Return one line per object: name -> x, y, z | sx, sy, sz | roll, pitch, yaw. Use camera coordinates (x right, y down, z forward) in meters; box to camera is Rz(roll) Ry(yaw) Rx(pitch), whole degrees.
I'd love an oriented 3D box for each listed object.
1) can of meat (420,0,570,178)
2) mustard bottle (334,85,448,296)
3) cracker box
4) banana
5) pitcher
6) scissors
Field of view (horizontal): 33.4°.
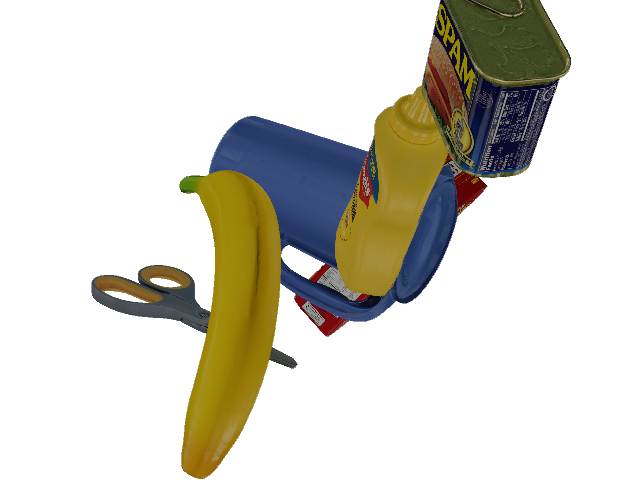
can of meat -> 0.101, -0.100, 0.642 | 0.057, 0.102, 0.084 | -7, -38, -12
mustard bottle -> 0.058, -0.047, 0.831 | 0.058, 0.096, 0.192 | 11, -39, -6
cracker box -> 0.081, 0.002, 1.272 | 0.214, 0.072, 0.163 | -48, -8, 34
banana -> -0.049, 0.031, 0.592 | 0.037, 0.198, 0.070 | 20, -42, -29
pitcher -> 0.004, -0.031, 1.083 | 0.243, 0.145, 0.149 | 23, 27, 23
scissors -> -0.094, 0.058, 0.888 | 0.202, 0.016, 0.096 | 15, 23, 18
